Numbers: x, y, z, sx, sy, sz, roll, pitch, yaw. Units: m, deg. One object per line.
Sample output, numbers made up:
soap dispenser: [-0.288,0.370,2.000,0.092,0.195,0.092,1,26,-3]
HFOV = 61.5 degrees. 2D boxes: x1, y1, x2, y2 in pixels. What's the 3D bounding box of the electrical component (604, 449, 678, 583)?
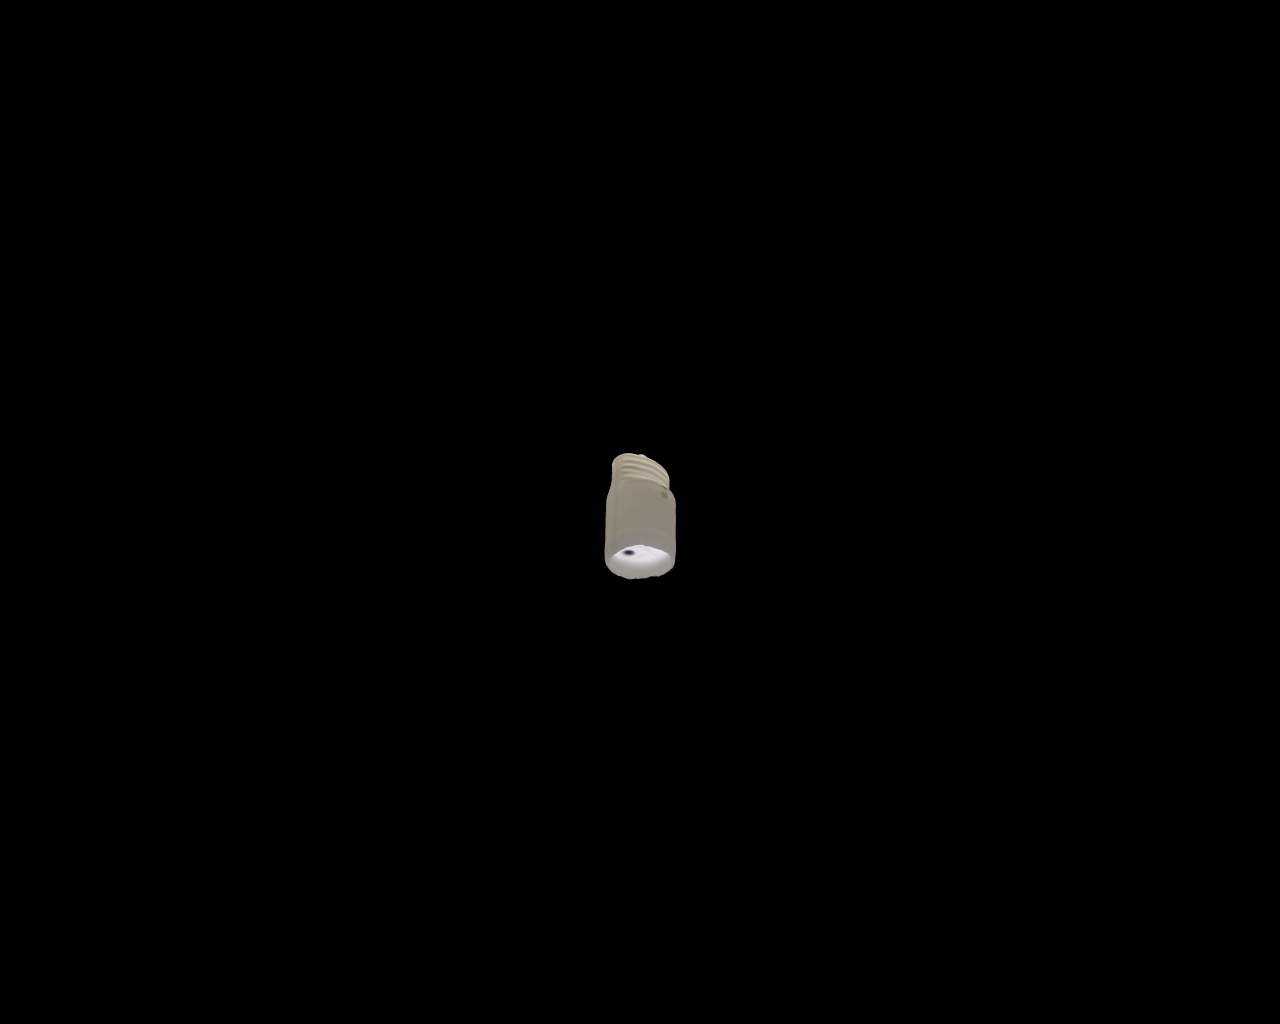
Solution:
electrical component: [0.001,-0.003,0.650,0.043,0.081,0.043,0,-33,0]
